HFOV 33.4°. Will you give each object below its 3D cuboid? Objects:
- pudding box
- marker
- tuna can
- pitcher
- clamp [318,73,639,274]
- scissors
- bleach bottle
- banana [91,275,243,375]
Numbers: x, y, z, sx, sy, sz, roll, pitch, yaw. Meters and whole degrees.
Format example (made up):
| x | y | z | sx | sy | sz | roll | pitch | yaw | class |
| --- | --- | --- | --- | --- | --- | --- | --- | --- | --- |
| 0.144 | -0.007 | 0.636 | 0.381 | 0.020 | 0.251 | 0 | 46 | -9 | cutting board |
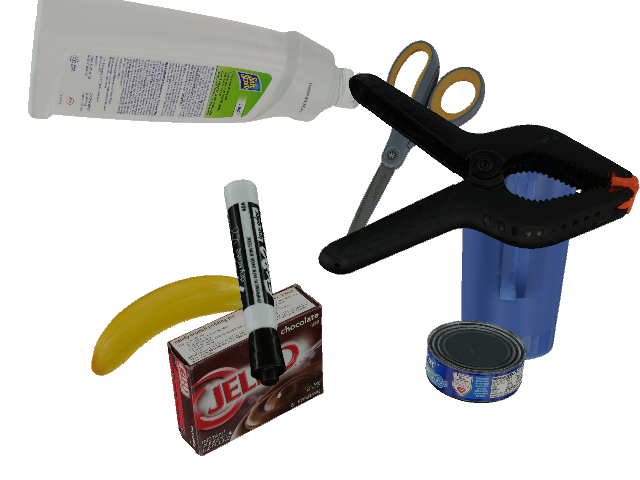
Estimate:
| x | y | z | sx | sy | sz | roll | pitch | yaw | class |
| --- | --- | --- | --- | --- | --- | --- | --- | --- | --- |
| -0.052 | 0.093 | 0.774 | 0.113 | 0.090 | 0.039 | -26 | 45 | -28 | pudding box |
| -0.036 | 0.022 | 0.578 | 0.020 | 0.121 | 0.020 | -8 | -30 | -5 | marker |
| 0.135 | 0.105 | 0.933 | 0.086 | 0.034 | 0.086 | 2 | 26 | -1 | tuna can |
| 0.222 | 0.012 | 1.227 | 0.149 | 0.243 | 0.145 | -6 | 15 | -33 | pitcher |
| 0.102 | -0.032 | 0.716 | 0.210 | 0.164 | 0.036 | 12 | -31 | 10 | clamp |
| 0.083 | -0.077 | 0.923 | 0.096 | 0.202 | 0.016 | 9 | -11 | 18 | scissors |
| -0.093 | -0.127 | 0.824 | 0.250 | 0.068 | 0.103 | 6 | -33 | -15 | bleach bottle |
| -0.137 | 0.073 | 0.984 | 0.198 | 0.069 | 0.037 | -19 | 24 | 14 | banana |
